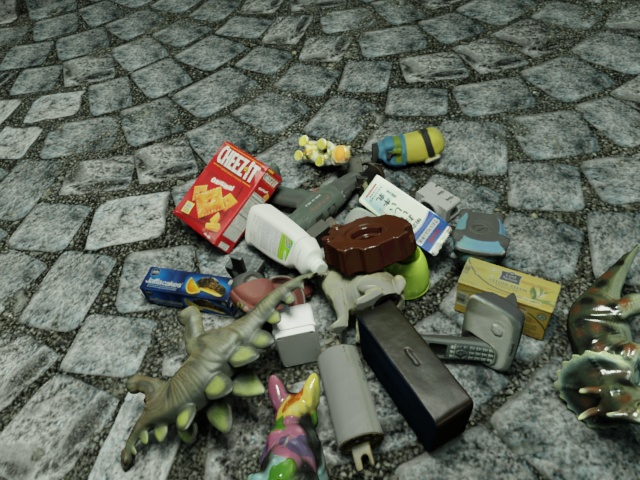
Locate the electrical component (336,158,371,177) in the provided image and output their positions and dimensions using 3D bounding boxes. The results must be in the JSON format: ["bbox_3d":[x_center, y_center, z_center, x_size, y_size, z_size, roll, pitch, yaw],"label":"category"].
[{"bbox_3d":[0.085,-0.181,1.348,0.094,0.021,0.063,-9,47,2],"label":"electrical component"}]

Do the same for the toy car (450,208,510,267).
[{"bbox_3d":[0.317,0.010,1.084,0.109,0.102,0.162,9,33,10],"label":"toy car"}]

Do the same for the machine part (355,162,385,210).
[{"bbox_3d":[0.117,-0.133,1.271,0.039,0.084,0.139,-11,33,32],"label":"machine part"}]

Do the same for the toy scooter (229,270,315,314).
[{"bbox_3d":[-0.081,0.124,1.045,0.184,0.075,0.135,-3,54,-32],"label":"toy scooter"}]

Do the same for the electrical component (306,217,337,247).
[{"bbox_3d":[-0.001,-0.004,1.162,0.102,0.078,0.045,-35,60,-24],"label":"electrical component"}]

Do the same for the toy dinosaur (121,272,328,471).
[{"bbox_3d":[-0.177,0.208,0.914,0.199,0.105,0.471,34,83,42],"label":"toy dinosaur"}]

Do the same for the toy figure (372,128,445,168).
[{"bbox_3d":[0.217,-0.226,1.323,0.180,0.089,0.082,-3,53,2],"label":"toy figure"}]

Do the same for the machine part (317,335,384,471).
[{"bbox_3d":[0.050,0.266,0.910,0.079,0.079,0.243,-13,47,-3],"label":"machine part"}]

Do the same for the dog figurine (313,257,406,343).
[{"bbox_3d":[0.070,0.074,1.026,0.172,0.121,0.191,-34,46,13],"label":"dog figurine"}]

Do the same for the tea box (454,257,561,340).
[{"bbox_3d":[0.344,0.107,0.997,0.170,0.098,0.068,19,54,21],"label":"tea box"}]

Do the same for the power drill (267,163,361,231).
[{"bbox_3d":[-0.039,-0.111,1.274,0.207,0.085,0.232,27,57,20],"label":"power drill"}]

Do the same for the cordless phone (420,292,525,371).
[{"bbox_3d":[0.247,0.155,0.932,0.184,0.146,0.089,1,40,5],"label":"cordless phone"}]

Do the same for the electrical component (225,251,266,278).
[{"bbox_3d":[-0.154,0.057,1.103,0.075,0.119,0.048,14,52,23],"label":"electrical component"}]

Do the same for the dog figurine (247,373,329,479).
[{"bbox_3d":[-0.046,0.310,0.825,0.109,0.191,0.219,-8,63,10],"label":"dog figurine"}]

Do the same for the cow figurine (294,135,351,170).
[{"bbox_3d":[0.025,-0.209,1.329,0.168,0.068,0.098,20,8,42],"label":"cow figurine"}]

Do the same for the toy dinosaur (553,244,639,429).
[{"bbox_3d":[0.495,0.161,0.920,0.192,0.131,0.405,3,43,11],"label":"toy dinosaur"}]

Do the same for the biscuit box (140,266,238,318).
[{"bbox_3d":[-0.267,0.106,1.114,0.203,0.059,0.063,7,50,14],"label":"biscuit box"}]

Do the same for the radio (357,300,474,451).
[{"bbox_3d":[0.151,0.225,0.896,0.073,0.131,0.230,-24,49,-14],"label":"radio"}]

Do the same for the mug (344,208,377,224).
[{"bbox_3d":[0.085,-0.018,1.164,0.081,0.109,0.107,29,16,-17],"label":"mug"}]

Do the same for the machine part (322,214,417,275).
[{"bbox_3d":[0.092,0.004,1.022,0.179,0.056,0.179,-12,20,4],"label":"machine part"}]
